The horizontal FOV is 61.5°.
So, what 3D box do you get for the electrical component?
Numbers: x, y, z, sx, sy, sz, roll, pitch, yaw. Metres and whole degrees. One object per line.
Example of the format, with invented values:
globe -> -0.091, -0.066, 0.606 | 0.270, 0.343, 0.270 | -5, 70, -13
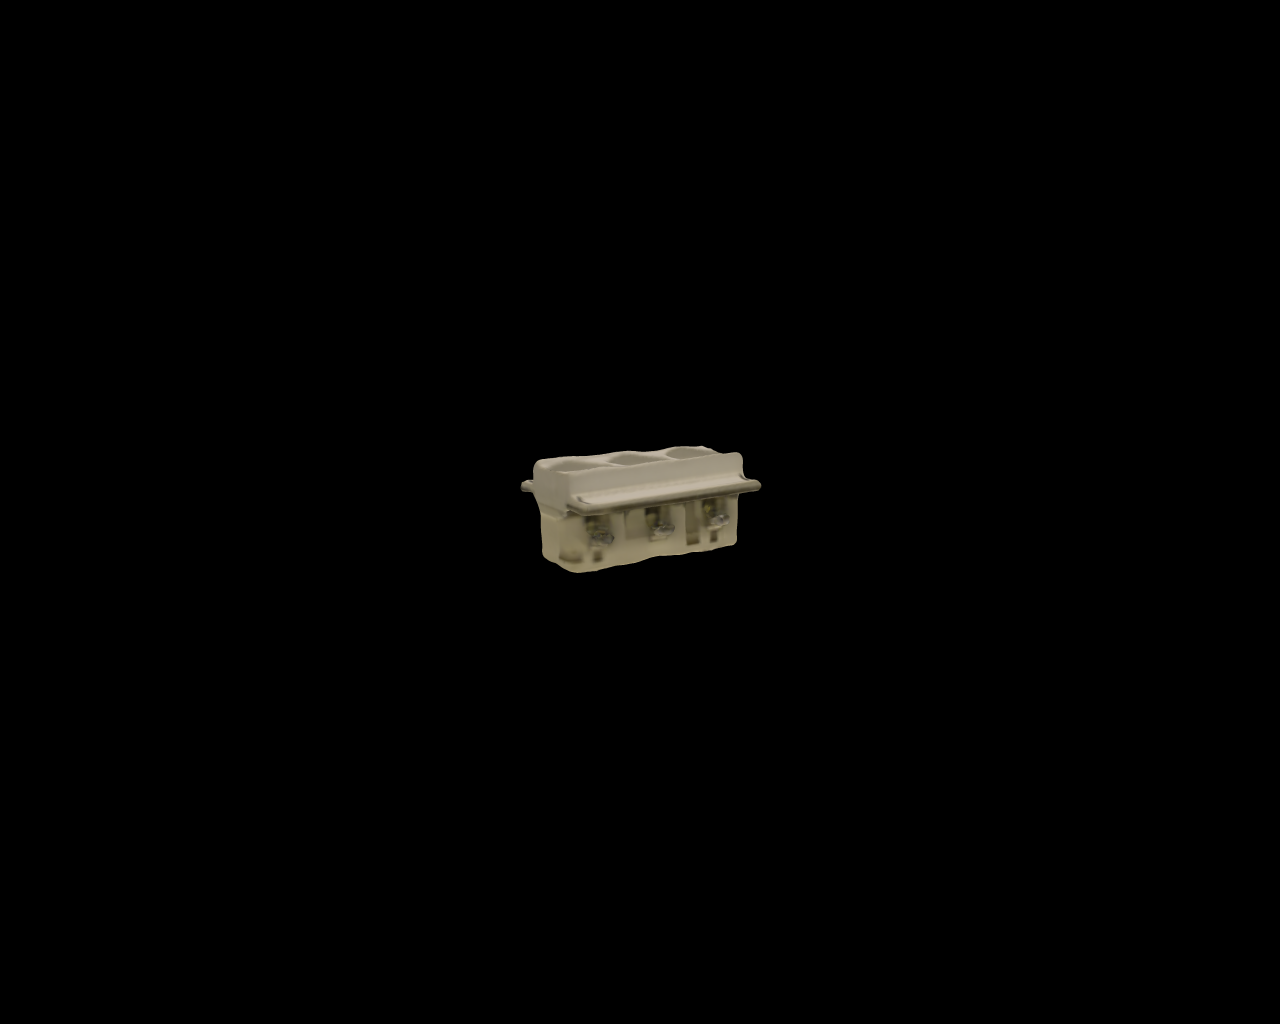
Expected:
electrical component -> 0.001, -0.003, 0.650 | 0.121, 0.063, 0.079 | -8, 15, -30
